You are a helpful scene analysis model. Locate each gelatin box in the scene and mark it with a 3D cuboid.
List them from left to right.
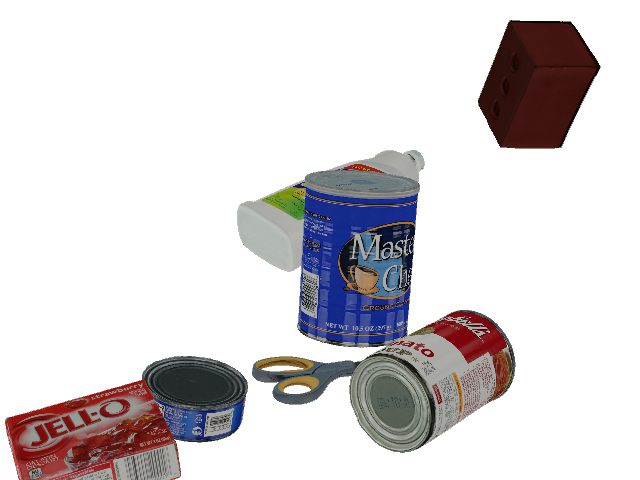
[{"bbox_3d":[-0.135,0.121,0.629,0.089,0.030,0.073,-13,27,-19],"label":"gelatin box"}]

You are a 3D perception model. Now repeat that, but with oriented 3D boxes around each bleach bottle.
[{"bbox_3d":[0.025,-0.053,1.297,0.250,0.068,0.103,-30,44,-32],"label":"bleach bottle"}]

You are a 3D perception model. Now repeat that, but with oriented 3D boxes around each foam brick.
[{"bbox_3d":[0.153,-0.110,0.757,0.051,0.053,0.078,-4,-41,-18],"label":"foam brick"}]

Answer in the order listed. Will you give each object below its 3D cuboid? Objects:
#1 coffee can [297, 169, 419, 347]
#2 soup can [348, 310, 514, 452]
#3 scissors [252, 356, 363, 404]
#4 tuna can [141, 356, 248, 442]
[{"bbox_3d":[0.033,0.014,0.964,0.103,0.140,0.103,3,13,-1],"label":"coffee can"},{"bbox_3d":[0.075,0.093,0.713,0.069,0.068,0.102,0,13,41],"label":"soup can"},{"bbox_3d":[0.024,0.155,1.205,0.201,0.016,0.096,1,24,-8],"label":"scissors"},{"bbox_3d":[-0.103,0.128,0.865,0.086,0.034,0.086,8,20,-3],"label":"tuna can"}]
